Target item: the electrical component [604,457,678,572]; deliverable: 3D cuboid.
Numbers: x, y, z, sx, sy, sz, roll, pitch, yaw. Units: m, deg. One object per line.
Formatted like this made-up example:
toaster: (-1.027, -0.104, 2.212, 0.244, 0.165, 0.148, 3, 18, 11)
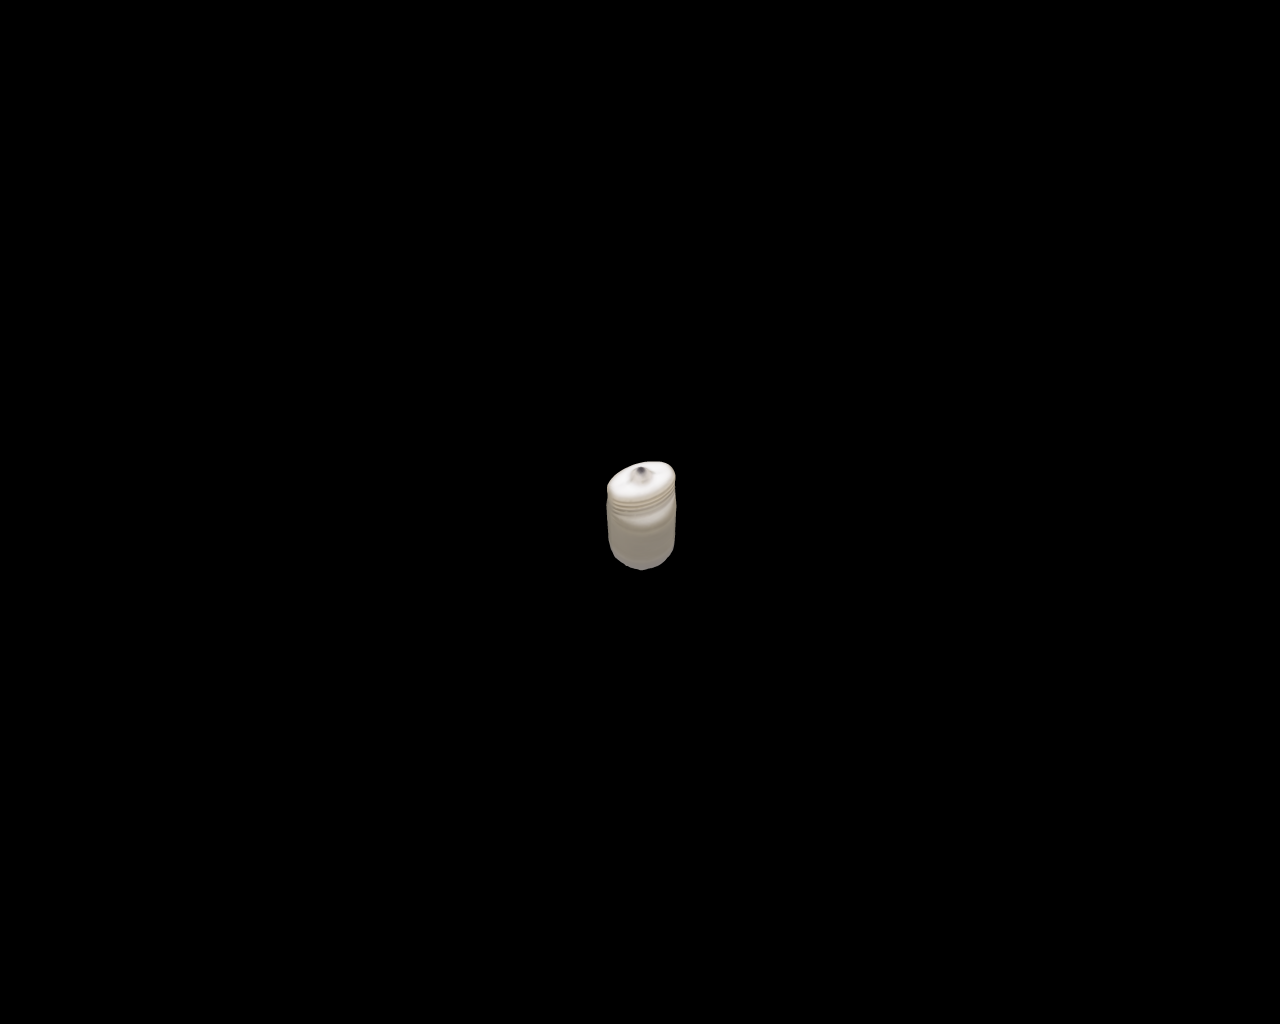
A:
electrical component: (0.001, -0.003, 0.650, 0.043, 0.043, 0.080, 0, -34, 0)
